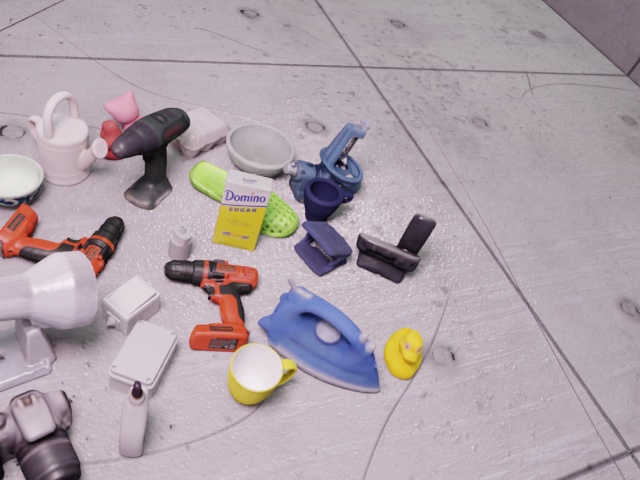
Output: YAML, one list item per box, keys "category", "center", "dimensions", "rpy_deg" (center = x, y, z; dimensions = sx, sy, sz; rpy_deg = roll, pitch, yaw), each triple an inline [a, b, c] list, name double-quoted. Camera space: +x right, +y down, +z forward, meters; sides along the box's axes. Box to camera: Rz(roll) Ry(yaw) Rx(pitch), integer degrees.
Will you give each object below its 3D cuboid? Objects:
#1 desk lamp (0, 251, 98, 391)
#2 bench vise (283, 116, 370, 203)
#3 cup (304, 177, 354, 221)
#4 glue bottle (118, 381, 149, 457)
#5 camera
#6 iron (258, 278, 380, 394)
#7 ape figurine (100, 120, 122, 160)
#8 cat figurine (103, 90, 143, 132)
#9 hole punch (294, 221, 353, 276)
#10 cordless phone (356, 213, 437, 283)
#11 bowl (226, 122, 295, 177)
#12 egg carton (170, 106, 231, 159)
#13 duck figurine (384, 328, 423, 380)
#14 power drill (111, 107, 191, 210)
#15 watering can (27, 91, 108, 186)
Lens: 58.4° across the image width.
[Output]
- category: "desk lamp"
  center: [-0.447, 0.122, 0.866]
  dimensions: [0.204, 0.213, 0.117]
  rpy_deg: [-20, 58, -34]
- category: "bench vise"
  center: [0.029, -0.178, 1.324]
  dimensions: [0.208, 0.219, 0.121]
  rpy_deg: [-23, 60, -36]
- category: "cup"
  center: [0.012, -0.081, 1.316]
  dimensions: [0.118, 0.095, 0.091]
  rpy_deg: [2, 48, -20]
- category: "glue bottle"
  center: [-0.271, 0.252, 0.842]
  dimensions: [0.037, 0.173, 0.078]
  rpy_deg: [8, 47, -14]
- category: "camera"
  center: [-0.407, 0.293, 0.802]
  dimensions: [0.143, 0.101, 0.136]
  rpy_deg: [-22, 59, -35]
- category: "iron"
  center: [0.021, 0.173, 1.051]
  dimensions: [0.258, 0.141, 0.119]
  rpy_deg: [32, 46, 9]
- category: "ape figurine"
  center: [-0.463, -0.228, 1.269]
  dimensions: [0.076, 0.092, 0.078]
  rpy_deg: [26, 45, 4]
- category: "cat figurine"
  center: [-0.427, -0.285, 1.318]
  dimensions: [0.128, 0.117, 0.067]
  rpy_deg: [13, 46, -9]
- category: "hole punch"
  center: [0.011, 0.004, 1.239]
  dimensions: [0.101, 0.091, 0.108]
  rpy_deg: [-25, 61, -37]
- category: "cordless phone"
  center: [0.164, -0.007, 1.243]
  dimensions: [0.147, 0.185, 0.094]
  rpy_deg: [20, 45, -3]
- category: "bowl"
  center: [-0.149, -0.204, 1.382]
  dimensions: [0.167, 0.074, 0.167]
  rpy_deg: [11, 46, -11]
- category: "egg carton"
  center: [-0.293, -0.262, 1.383]
  dimensions: [0.107, 0.069, 0.151]
  rpy_deg: [37, 47, 14]
- category: "duck figurine"
  center: [0.172, 0.208, 1.117]
  dimensions: [0.077, 0.086, 0.104]
  rpy_deg: [17, 45, -5]
- category: "power drill"
  center: [-0.349, -0.168, 1.176]
  dimensions: [0.075, 0.208, 0.230]
  rpy_deg: [26, 45, 4]
- category: "watering can"
  center: [-0.513, -0.211, 1.162]
  dimensions: [0.173, 0.194, 0.101]
  rpy_deg: [11, 46, -11]
